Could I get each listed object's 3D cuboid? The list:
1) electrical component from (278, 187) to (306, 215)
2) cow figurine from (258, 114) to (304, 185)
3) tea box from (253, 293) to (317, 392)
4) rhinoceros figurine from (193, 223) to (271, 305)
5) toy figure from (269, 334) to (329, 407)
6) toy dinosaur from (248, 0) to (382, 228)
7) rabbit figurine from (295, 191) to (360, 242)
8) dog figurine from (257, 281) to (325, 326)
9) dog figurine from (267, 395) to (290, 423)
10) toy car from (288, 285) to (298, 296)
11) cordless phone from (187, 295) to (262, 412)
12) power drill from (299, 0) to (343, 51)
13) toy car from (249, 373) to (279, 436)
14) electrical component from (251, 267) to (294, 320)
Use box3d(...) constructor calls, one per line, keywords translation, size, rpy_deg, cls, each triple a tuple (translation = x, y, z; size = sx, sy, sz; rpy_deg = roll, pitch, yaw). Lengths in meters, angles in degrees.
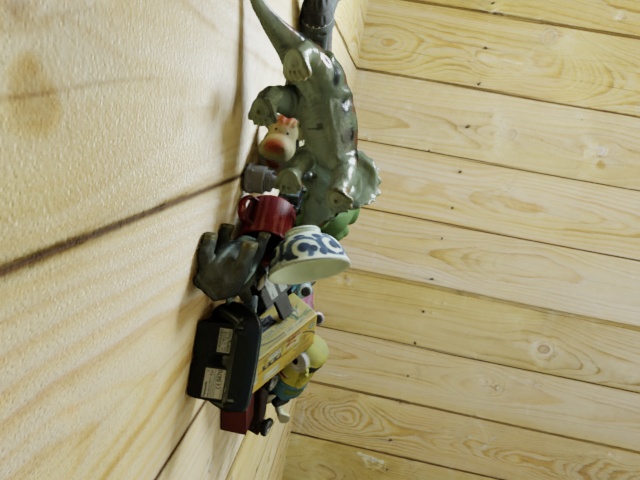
box3d(translation=(-0.065, -0.061, 1.199), size=(0.115, 0.058, 0.134), rpy_deg=(-77, 176, -50), cls="electrical component")
box3d(translation=(-0.056, -0.152, 0.905), size=(0.195, 0.086, 0.127), rpy_deg=(-50, 156, -77), cls="cow figurine")
box3d(translation=(-0.088, 0.183, 0.949), size=(0.169, 0.068, 0.098), rpy_deg=(-34, 148, -35), cls="tea box")
box3d(translation=(-0.111, 0.037, 0.729), size=(0.190, 0.073, 0.112), rpy_deg=(-24, 124, -84), cls="rhinoceros figurine")
box3d(translation=(-0.049, 0.256, 1.070), size=(0.089, 0.082, 0.180), rpy_deg=(-31, 154, -49), cls="toy figure")
box3d(translation=(-0.002, -0.175, 0.756), size=(0.192, 0.131, 0.404), rpy_deg=(-60, 145, -55), cls="toy dinosaur")
box3d(translation=(-0.002, -0.003, 1.105), size=(0.159, 0.121, 0.170), rpy_deg=(-73, -174, -56), cls="rabbit figurine")
box3d(translation=(-0.083, 0.122, 1.143), size=(0.108, 0.191, 0.219), rpy_deg=(62, -8, -22), cls="dog figurine")
box3d(translation=(-0.124, 0.302, 1.236), size=(0.191, 0.121, 0.172), rpy_deg=(-101, -159, -61), cls="dog figurine")
box3d(translation=(-0.079, 0.034, 0.997), size=(0.103, 0.109, 0.161), rpy_deg=(-117, -140, -56), cls="toy car")
box3d(translation=(-0.127, 0.158, 0.804), size=(0.184, 0.089, 0.146), rpy_deg=(-79, 179, -84), cls="cordless phone")
box3d(translation=(0.013, -0.462, 1.041), size=(0.231, 0.086, 0.207), rpy_deg=(96, 3, -64), cls="power drill")
box3d(translation=(-0.128, 0.309, 1.070), size=(0.053, 0.089, 0.201), rpy_deg=(-44, 148, -50), cls="toy car")
box3d(translation=(-0.084, 0.077, 0.915), size=(0.075, 0.048, 0.119), rpy_deg=(-42, 129, -26), cls="electrical component")
